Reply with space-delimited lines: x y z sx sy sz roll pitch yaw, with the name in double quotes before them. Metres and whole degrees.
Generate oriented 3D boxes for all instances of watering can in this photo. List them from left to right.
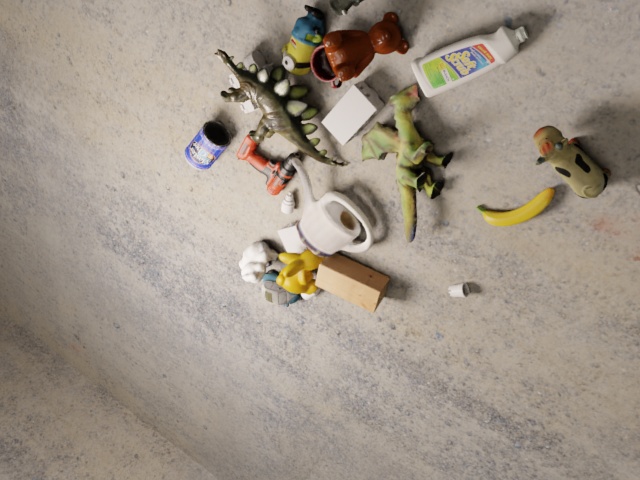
"watering can" 0.005 -0.078 1.547 0.347 0.106 0.220 43 132 -5

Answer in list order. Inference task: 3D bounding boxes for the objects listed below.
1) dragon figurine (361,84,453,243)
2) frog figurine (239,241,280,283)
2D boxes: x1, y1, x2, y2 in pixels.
"dragon figurine" 0.207 -0.208 1.375 0.246 0.123 0.401 39 130 33
"frog figurine" -0.227 0.080 1.761 0.136 0.162 0.121 -14 106 38
